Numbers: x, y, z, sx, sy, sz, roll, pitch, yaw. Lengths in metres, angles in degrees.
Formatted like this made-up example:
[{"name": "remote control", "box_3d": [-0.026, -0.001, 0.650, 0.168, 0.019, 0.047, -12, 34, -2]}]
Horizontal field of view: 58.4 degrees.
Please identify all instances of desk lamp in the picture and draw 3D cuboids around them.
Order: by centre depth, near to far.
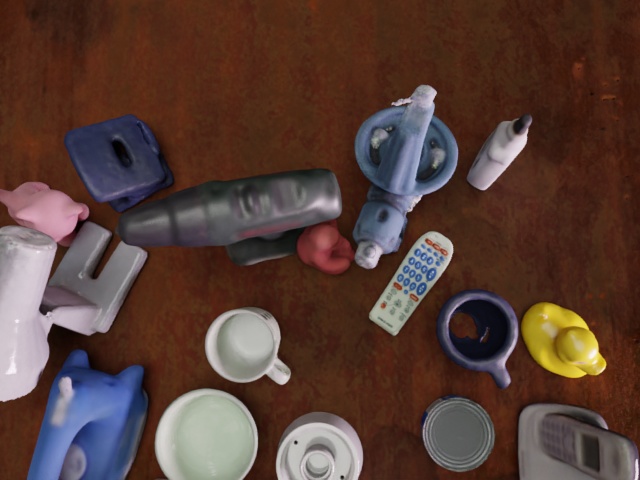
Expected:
[{"name": "desk lamp", "box_3d": [-0.324, 0.069, 0.657, 0.118, 0.213, 0.203, 26, 85, 6]}]

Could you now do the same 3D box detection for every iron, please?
[{"name": "iron", "box_3d": [-0.296, 0.266, 0.666, 0.118, 0.141, 0.258, 13, 83, 5]}]

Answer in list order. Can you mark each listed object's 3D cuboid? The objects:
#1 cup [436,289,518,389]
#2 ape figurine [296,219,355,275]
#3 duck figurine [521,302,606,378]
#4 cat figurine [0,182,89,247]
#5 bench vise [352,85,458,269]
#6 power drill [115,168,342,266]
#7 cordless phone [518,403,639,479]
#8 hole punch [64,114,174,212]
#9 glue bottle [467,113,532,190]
[{"name": "cup", "box_3d": [0.186, 0.118, 0.683, 0.091, 0.095, 0.118, -27, 82, 0]}, {"name": "ape figurine", "box_3d": [0.007, 0.003, 0.709, 0.076, 0.092, 0.078, 0, 82, 3]}, {"name": "duck figurine", "box_3d": [0.294, 0.120, 0.682, 0.077, 0.086, 0.104, -42, 82, -3]}, {"name": "cat figurine", "box_3d": [-0.352, -0.037, 0.720, 0.127, 0.118, 0.067, 23, 84, 6]}, {"name": "bench vise", "box_3d": [0.098, -0.072, 0.649, 0.121, 0.220, 0.207, 2, 83, 4]}, {"name": "power drill", "box_3d": [-0.087, -0.021, 0.658, 0.229, 0.208, 0.075, -14, 82, 1]}, {"name": "cordless phone", "box_3d": [0.282, 0.257, 0.614, 0.094, 0.185, 0.148, -3, 82, 3]}, {"name": "hole punch", "box_3d": [-0.257, -0.105, 0.738, 0.101, 0.091, 0.108, -29, 82, -1]}, {"name": "glue bottle", "box_3d": [0.217, -0.112, 0.672, 0.037, 0.173, 0.078, 30, 85, 7]}]
